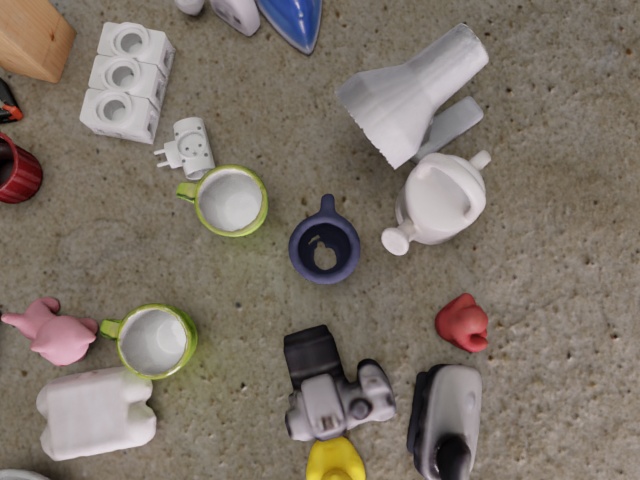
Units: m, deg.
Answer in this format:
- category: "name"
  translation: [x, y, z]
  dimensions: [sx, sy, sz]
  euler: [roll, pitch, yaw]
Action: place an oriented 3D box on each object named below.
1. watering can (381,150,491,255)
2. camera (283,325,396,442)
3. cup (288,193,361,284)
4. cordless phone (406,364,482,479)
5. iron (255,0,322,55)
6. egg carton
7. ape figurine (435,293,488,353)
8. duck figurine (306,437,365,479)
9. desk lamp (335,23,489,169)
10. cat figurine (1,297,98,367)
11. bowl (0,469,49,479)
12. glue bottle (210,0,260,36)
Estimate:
- category: "watering can"
  translation: [0.151, -0.049, 0.720]
  dimensions: [0.101, 0.194, 0.173]
  euler: [24, 83, 4]
- category: "camera"
  translation: [0.014, 0.177, 0.737]
  dimensions: [0.143, 0.101, 0.137]
  euler: [-16, 82, -1]
- category: "cup"
  translation: [0.007, 0.003, 0.765]
  dimensions: [0.091, 0.095, 0.118]
  euler: [3, 82, 1]
- category: "cordless phone"
  translation: [0.164, 0.226, 0.686]
  dimensions: [0.094, 0.185, 0.148]
  euler: [6, 82, 2]
- category: "iron"
  translation: [-0.056, -0.405, 0.800]
  dimensions: [0.118, 0.141, 0.258]
  euler: [-19, 82, -2]
- category: "egg carton"
  translation: [-0.291, 0.224, 0.750]
  dimensions: [0.150, 0.069, 0.107]
  euler: [-11, 82, -1]
- category: "ape figurine"
  translation: [0.193, 0.108, 0.749]
  dimensions: [0.076, 0.092, 0.078]
  euler: [6, 82, 2]
- category: "duck figurine"
  translation: [0.020, 0.305, 0.727]
  dimensions: [0.077, 0.086, 0.104]
  euler: [-10, 82, 0]
- category: "desk lamp"
  translation: [0.122, -0.175, 0.729]
  dimensions: [0.203, 0.213, 0.118]
  euler: [-36, 83, -4]
- category: "cat figurine"
  translation: [-0.347, 0.121, 0.741]
  dimensions: [0.127, 0.118, 0.067]
  euler: [23, 83, 4]
- category: "bowl"
  translation: [-0.383, 0.370, 0.728]
  dimensions: [0.167, 0.075, 0.167]
  euler: [0, 82, 1]
- category: "glue bottle"
  translation: [-0.125, -0.347, 0.776]
  dimensions: [0.078, 0.173, 0.037]
  euler: [38, 84, 6]
